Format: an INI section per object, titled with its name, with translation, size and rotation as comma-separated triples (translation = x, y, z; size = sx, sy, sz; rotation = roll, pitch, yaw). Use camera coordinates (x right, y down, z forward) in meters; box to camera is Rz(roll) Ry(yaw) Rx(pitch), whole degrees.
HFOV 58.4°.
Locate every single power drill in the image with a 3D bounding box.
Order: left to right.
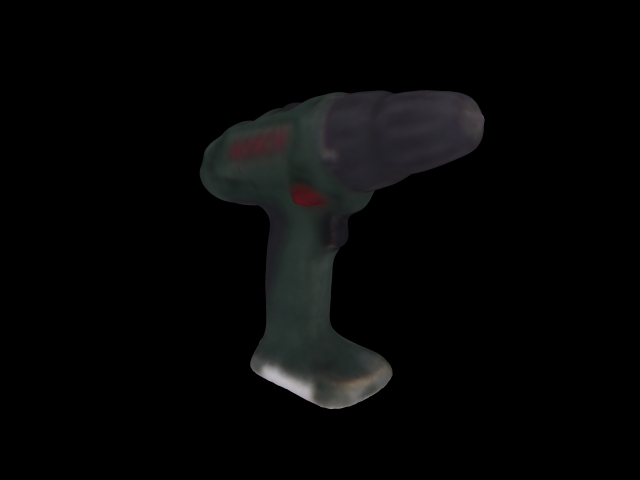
[power drill]
translation = 0.004, 0.001, 0.400
size = 0.228, 0.208, 0.076
rotation = 14, 22, 40
